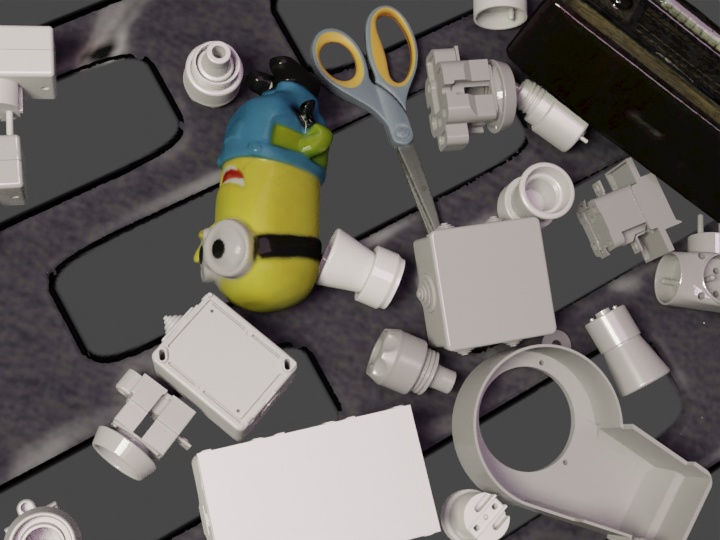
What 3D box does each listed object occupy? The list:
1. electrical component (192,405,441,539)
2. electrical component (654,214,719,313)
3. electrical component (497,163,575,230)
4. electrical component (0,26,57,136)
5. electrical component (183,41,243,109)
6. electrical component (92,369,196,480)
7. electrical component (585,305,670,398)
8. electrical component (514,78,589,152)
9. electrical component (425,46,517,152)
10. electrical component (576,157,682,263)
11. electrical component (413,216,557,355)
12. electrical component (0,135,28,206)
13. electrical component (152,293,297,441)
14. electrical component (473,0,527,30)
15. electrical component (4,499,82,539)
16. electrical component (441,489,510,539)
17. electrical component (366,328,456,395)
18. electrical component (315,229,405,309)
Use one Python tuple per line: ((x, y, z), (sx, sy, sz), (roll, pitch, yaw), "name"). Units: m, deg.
((-0.033, 0.154, 0.742), (0.150, 0.062, 0.089), (-11, 80, -15), "electrical component")
((0.282, -0.006, 0.863), (0.077, 0.044, 0.079), (8, 76, -12), "electrical component")
((0.135, -0.054, 0.833), (0.045, 0.055, 0.045), (3, 77, -13), "electrical component")
((-0.258, -0.129, 0.761), (0.083, 0.047, 0.075), (-2, 78, -14), "electrical component")
((-0.107, -0.148, 0.794), (0.043, 0.062, 0.043), (3, 77, -13), "electrical component")
((-0.149, 0.109, 0.734), (0.066, 0.048, 0.055), (38, 65, -3), "electrical component")
((0.204, 0.060, 0.832), (0.044, 0.044, 0.065), (-25, 79, -17), "electrical component")
((0.150, -0.128, 0.862), (0.078, 0.040, 0.040), (35, 72, -4), "electrical component")
((0.087, -0.134, 0.840), (0.057, 0.058, 0.078), (-6, 79, -12), "electrical component")
((0.211, -0.042, 0.857), (0.064, 0.042, 0.081), (-22, 83, -14), "electrical component")
((0.091, 0.011, 0.806), (0.100, 0.048, 0.099), (-8, 88, -17), "electrical component")
((-0.273, -0.048, 0.739), (0.083, 0.047, 0.075), (-5, 79, -14), "electrical component")
((-0.099, 0.065, 0.751), (0.096, 0.061, 0.061), (39, 71, 6), "electrical component")
((0.114, -0.243, 0.878), (0.043, 0.043, 0.081), (4, 76, -13), "electrical component")
((-0.205, 0.178, 0.699), (0.048, 0.055, 0.066), (-28, 85, -18), "electrical component")
((0.083, 0.177, 0.773), (0.040, 0.046, 0.040), (3, 77, -13), "electrical component")
((0.039, 0.071, 0.788), (0.062, 0.043, 0.043), (23, 73, -9), "electrical component")
((0.000, 0.000, 0.795), (0.055, 0.045, 0.045), (23, 73, -8), "electrical component")
